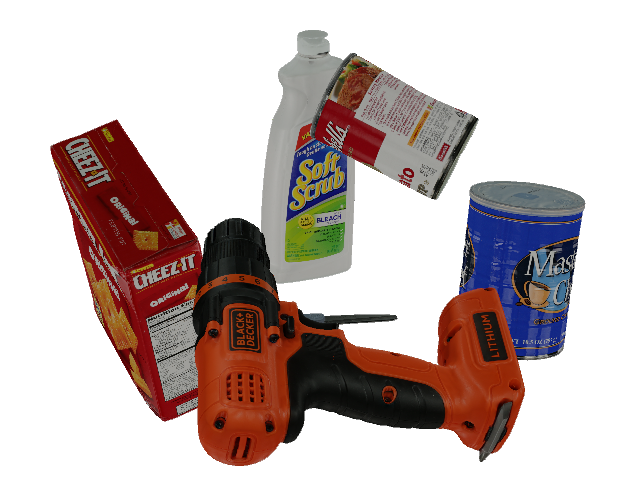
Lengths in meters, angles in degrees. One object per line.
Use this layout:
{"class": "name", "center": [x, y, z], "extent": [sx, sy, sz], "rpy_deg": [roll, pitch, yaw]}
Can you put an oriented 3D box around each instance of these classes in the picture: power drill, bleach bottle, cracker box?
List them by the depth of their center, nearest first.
{"class": "power drill", "center": [0.017, 0.058, 0.638], "extent": [0.187, 0.057, 0.184], "rpy_deg": [5, 41, -9]}
{"class": "cracker box", "center": [-0.157, 0.031, 0.921], "extent": [0.072, 0.214, 0.164], "rpy_deg": [-25, 52, -18]}
{"class": "bleach bottle", "center": [-0.016, -0.084, 1.072], "extent": [0.102, 0.251, 0.068], "rpy_deg": [-9, 28, -17]}

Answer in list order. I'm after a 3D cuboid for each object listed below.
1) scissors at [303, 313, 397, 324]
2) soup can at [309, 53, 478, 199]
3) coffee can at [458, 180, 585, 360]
{"class": "scissors", "center": [-0.013, 0.097, 1.187], "extent": [0.202, 0.016, 0.096], "rpy_deg": [4, 21, 1]}
{"class": "soup can", "center": [0.053, -0.081, 0.763], "extent": [0.102, 0.068, 0.068], "rpy_deg": [28, 4, 7]}
{"class": "coffee can", "center": [0.180, 0.025, 0.976], "extent": [0.103, 0.140, 0.103], "rpy_deg": [4, 16, -1]}
